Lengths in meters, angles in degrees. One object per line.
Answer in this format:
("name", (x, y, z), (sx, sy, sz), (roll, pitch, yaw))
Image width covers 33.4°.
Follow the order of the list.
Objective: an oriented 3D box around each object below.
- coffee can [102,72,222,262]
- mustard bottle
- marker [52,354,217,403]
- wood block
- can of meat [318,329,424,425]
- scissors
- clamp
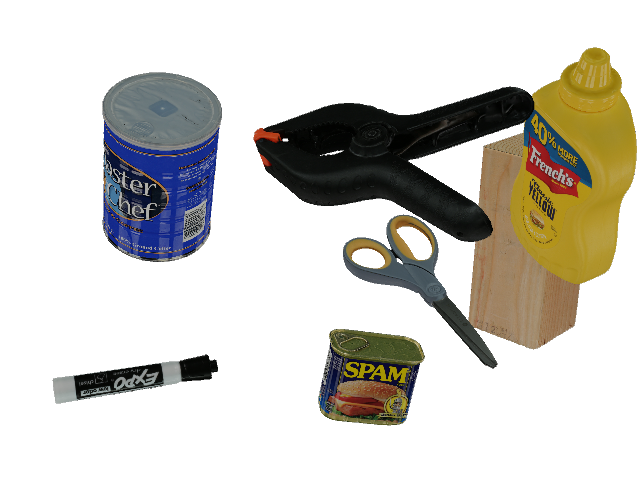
("coffee can", (-0.145, -0.065, 0.966), (0.102, 0.140, 0.103), (6, 44, -6))
("mustard bottle", (0.186, -0.060, 0.778), (0.058, 0.096, 0.192), (-21, -38, -16))
("marker", (-0.136, 0.102, 0.792), (0.121, 0.020, 0.020), (-8, 2, -13))
("wood block", (0.227, -0.002, 1.150), (0.090, 0.206, 0.090), (19, 27, 38))
("can of meat", (0.052, 0.149, 1.149), (0.102, 0.084, 0.057), (8, 22, -10))
("scissors", (0.078, 0.045, 0.921), (0.096, 0.016, 0.202), (-10, 40, -4))
("clamp", (0.038, -0.044, 0.636), (0.172, 0.039, 0.120), (-4, 38, 20))
